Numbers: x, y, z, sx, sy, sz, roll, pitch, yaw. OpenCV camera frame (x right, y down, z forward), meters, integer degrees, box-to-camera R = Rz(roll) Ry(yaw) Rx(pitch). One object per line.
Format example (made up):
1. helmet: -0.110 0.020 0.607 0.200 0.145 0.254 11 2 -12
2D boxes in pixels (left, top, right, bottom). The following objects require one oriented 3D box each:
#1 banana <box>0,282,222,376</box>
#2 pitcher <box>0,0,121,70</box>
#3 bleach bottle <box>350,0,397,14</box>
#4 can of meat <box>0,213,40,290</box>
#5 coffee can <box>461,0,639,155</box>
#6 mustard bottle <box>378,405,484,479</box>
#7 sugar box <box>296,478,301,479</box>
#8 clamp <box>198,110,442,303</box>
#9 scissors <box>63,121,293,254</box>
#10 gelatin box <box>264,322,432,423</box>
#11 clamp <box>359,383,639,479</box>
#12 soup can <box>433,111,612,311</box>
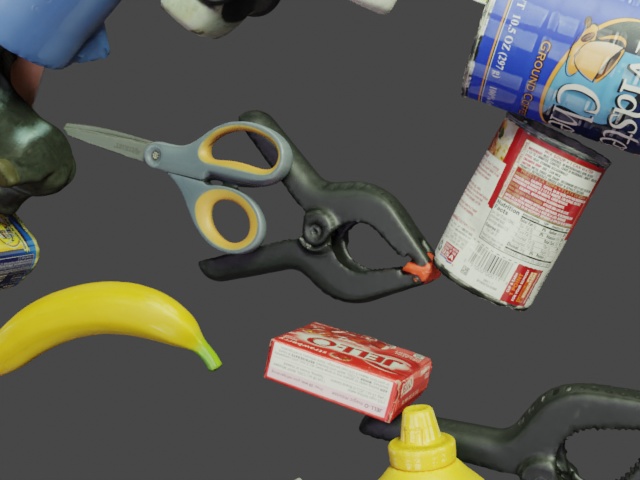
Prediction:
1. banana: -0.168 0.065 0.776 0.198 0.037 0.069 -3 93 22
2. pitcher: -0.149 -0.244 0.687 0.243 0.149 0.145 -44 76 16
3. bleach bottle: 0.056 -0.260 0.601 0.068 0.102 0.251 41 110 40
4. can of meat: -0.267 -0.006 0.783 0.057 0.083 0.102 -43 79 20
5. coffee can: 0.161 -0.105 0.585 0.140 0.102 0.103 20 102 9
6. mustard bottle: 0.070 0.195 0.651 0.096 0.058 0.191 -4 97 25
7. sugar box: -0.037 0.261 0.738 0.093 0.048 0.176 41 104 13
8. clamp: -0.005 0.001 0.706 0.172 0.039 0.120 31 112 23
9. scissors: -0.104 -0.039 0.734 0.202 0.016 0.096 0 90 33
10. gelatin box: 0.019 0.082 0.684 0.089 0.073 0.030 16 100 20
11. clamp: 0.141 0.157 0.662 0.210 0.036 0.164 -22 88 26
12. soup can: 0.119 -0.017 0.639 0.068 0.068 0.102 30 105 16
